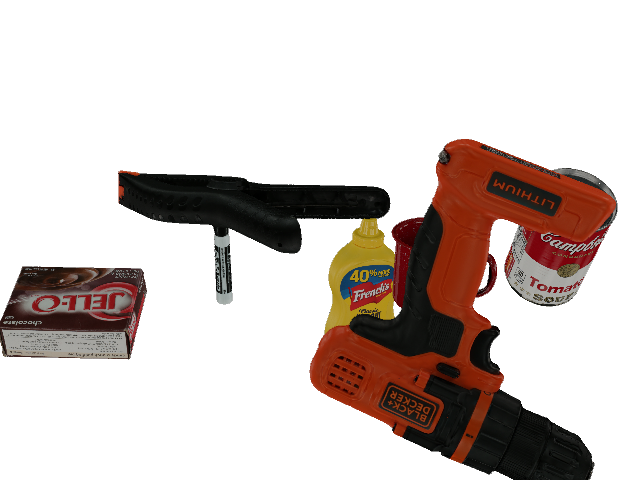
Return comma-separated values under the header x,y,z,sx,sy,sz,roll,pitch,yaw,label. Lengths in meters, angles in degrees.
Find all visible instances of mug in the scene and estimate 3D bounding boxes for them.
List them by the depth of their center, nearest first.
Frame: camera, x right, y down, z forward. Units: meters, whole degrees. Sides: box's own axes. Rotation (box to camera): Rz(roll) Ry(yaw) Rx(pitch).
x,y,z,sx,sy,sz,roll,pitch,yaw,label
0.133,0.032,1.160,0.117,0.081,0.093,7,26,9,mug

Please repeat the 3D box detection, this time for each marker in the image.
x,y,z,sx,sy,sz,roll,pitch,yaw,label
-0.111,0.019,1.210,0.020,0.121,0.020,0,33,0,marker

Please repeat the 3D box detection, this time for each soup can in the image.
x,y,z,sx,sy,sz,roll,pitch,yaw,label
0.197,-0.001,0.887,0.068,0.068,0.102,0,-40,-9,soup can

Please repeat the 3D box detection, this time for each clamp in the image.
x,y,z,sx,sy,sz,roll,pitch,yaw,label
-0.069,-0.026,0.800,0.210,0.036,0.164,7,13,19,clamp

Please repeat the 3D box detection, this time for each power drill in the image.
x,y,z,sx,sy,sz,roll,pitch,yaw,label
0.105,0.046,0.646,0.184,0.188,0.057,23,11,5,power drill

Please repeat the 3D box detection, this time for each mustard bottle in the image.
x,y,z,sx,sy,sz,roll,pitch,yaw,label
0.058,0.059,1.400,0.096,0.192,0.058,-4,24,-16,mustard bottle

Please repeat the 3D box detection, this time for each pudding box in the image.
x,y,z,sx,sy,sz,roll,pitch,yaw,label
-0.216,0.063,0.937,0.113,0.039,0.090,-1,33,1,pudding box
